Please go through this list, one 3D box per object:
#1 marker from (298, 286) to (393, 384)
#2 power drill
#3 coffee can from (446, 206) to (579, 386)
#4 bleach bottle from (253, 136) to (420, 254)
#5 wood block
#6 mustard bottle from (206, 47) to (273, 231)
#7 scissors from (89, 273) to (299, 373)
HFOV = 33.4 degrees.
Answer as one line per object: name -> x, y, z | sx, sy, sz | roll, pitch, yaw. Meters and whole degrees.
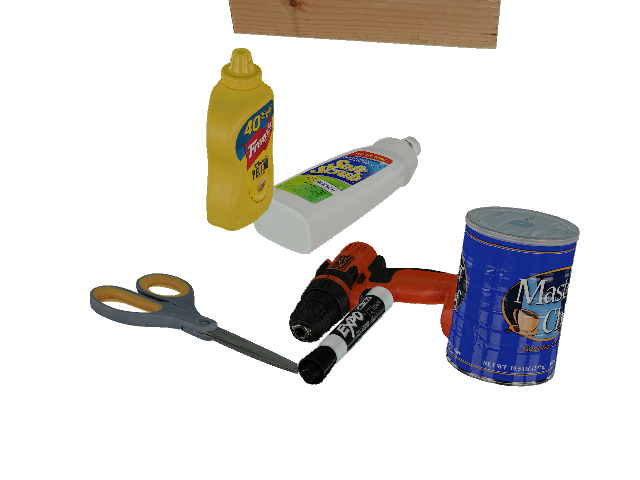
marker -> 0.017, 0.062, 0.709 | 0.020, 0.020, 0.121 | 0, 21, 28
power drill -> 0.077, 0.063, 1.140 | 0.188, 0.057, 0.184 | 9, 30, 21
coffee can -> 0.176, 0.049, 0.986 | 0.103, 0.140, 0.103 | 5, 17, -2
bleach bottle -> 0.034, -0.073, 1.350 | 0.103, 0.068, 0.250 | 25, 43, 34
wood block -> 0.037, -0.214, 0.820 | 0.206, 0.090, 0.091 | 5, -35, 8
mustard bottle -> -0.083, -0.111, 1.115 | 0.058, 0.192, 0.096 | 20, 40, 21
scissors -> -0.093, 0.063, 0.882 | 0.202, 0.016, 0.096 | 13, 23, 17
